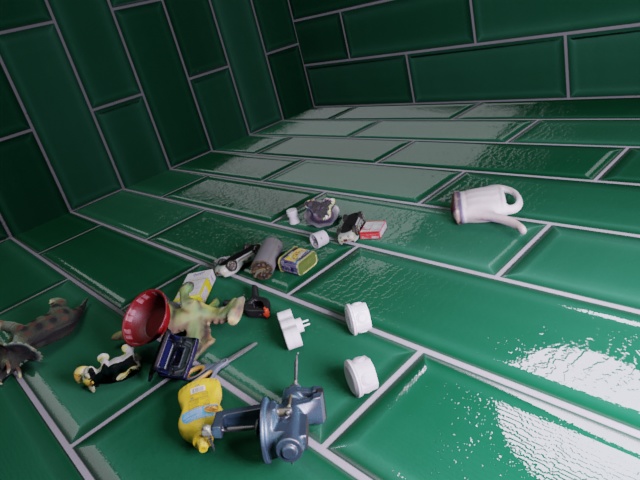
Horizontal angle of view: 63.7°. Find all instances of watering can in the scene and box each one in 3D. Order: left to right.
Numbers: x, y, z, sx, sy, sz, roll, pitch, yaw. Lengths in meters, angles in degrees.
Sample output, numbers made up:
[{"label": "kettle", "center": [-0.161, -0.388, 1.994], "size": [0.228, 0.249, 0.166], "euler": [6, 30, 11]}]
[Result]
[{"label": "watering can", "center": [0.531, -0.098, 1.637], "size": [0.224, 0.102, 0.354], "euler": [-8, 25, 16]}]

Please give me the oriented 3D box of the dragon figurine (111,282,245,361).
[{"label": "dragon figurine", "center": [-0.391, 0.252, 1.429], "size": [0.411, 0.120, 0.247], "euler": [-28, 33, -3]}]

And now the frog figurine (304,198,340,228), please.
[{"label": "frog figurine", "center": [0.006, -0.099, 1.972], "size": [0.138, 0.124, 0.158], "euler": [-26, -11, -4]}]
